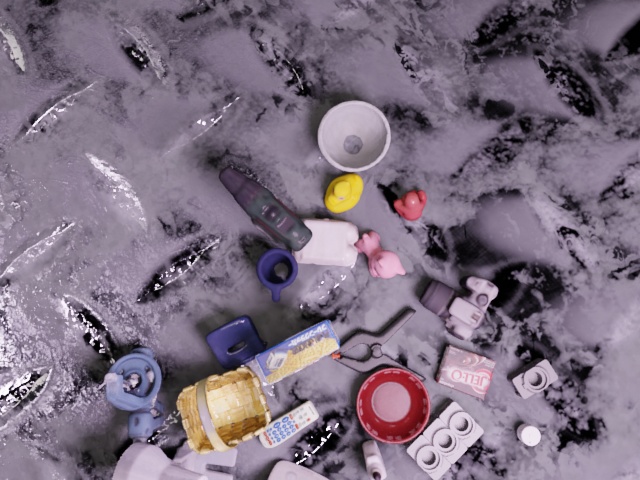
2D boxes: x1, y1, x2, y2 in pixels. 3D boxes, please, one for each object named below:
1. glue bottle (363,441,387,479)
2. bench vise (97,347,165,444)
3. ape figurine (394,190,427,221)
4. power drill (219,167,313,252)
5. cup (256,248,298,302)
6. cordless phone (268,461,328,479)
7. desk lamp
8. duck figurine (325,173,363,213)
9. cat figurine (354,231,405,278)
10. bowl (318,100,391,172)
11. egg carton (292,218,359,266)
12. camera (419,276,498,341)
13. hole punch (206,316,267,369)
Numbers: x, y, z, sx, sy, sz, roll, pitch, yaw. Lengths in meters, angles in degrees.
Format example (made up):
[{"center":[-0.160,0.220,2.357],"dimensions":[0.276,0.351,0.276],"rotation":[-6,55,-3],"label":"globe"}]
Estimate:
[{"center":[0.115,0.474,1.192],"dimensions":[0.037,0.173,0.078],"rotation":[-19,82,0],"label":"glue bottle"},{"center":[-0.383,0.332,1.200],"dimensions":[0.121,0.220,0.207],"rotation":[-25,83,-1],"label":"bench vise"},{"center":[0.207,-0.085,1.299],"dimensions":[0.078,0.092,0.076],"rotation":[-2,83,2],"label":"ape figurine"},{"center":[-0.114,-0.058,1.247],"dimensions":[0.229,0.208,0.076],"rotation":[39,86,6],"label":"power drill"},{"center":[-0.092,0.081,1.286],"dimensions":[0.091,0.095,0.118],"rotation":[1,83,2],"label":"cup"},{"center":[-0.047,0.539,1.183],"dimensions":[0.147,0.185,0.094],"rotation":[20,84,4],"label":"cordless phone"},{"center":[-0.293,0.482,1.183],"dimensions":[0.203,0.213,0.118],"rotation":[7,83,3],"label":"desk lamp"},{"center":[0.055,-0.114,1.310],"dimensions":[0.077,0.086,0.104],"rotation":[44,86,6],"label":"duck figurine"},{"center":[0.132,0.037,1.273],"dimensions":[0.067,0.118,0.128],"rotation":[-34,83,-2],"label":"cat figurine"},{"center":[0.079,-0.233,1.330],"dimensions":[0.167,0.075,0.167],"rotation":[0,83,2],"label":"bowl"},{"center":[0.012,0.005,1.305],"dimensions":[0.150,0.069,0.107],"rotation":[3,83,2],"label":"egg carton"},{"center":[0.301,0.132,1.265],"dimensions":[0.136,0.101,0.143],"rotation":[31,85,5],"label":"camera"},{"center":[-0.184,0.228,1.272],"dimensions":[0.108,0.091,0.101],"rotation":[-28,83,-2],"label":"hole punch"}]
